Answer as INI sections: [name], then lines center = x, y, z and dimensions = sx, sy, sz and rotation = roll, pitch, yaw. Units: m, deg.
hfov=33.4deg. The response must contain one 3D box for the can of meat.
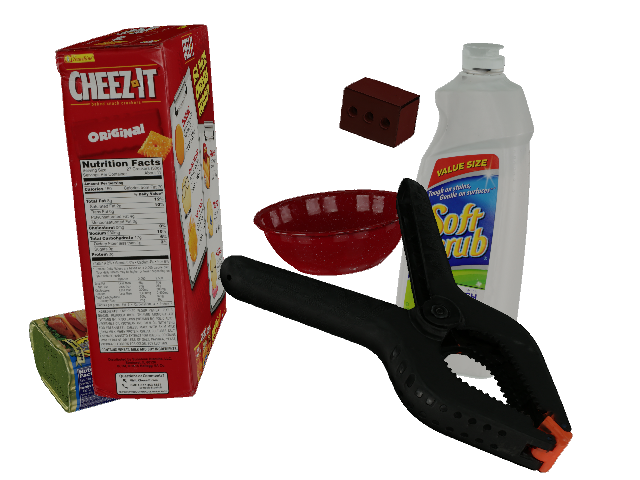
[can of meat]
center = -0.177, 0.090, 0.852
dimensions = 0.083, 0.057, 0.102
rotation = -12, 23, -29

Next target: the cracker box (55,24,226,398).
[cracker box]
center = -0.110, -0.026, 0.693
dimensions = 0.072, 0.214, 0.164
rotation = -2, 15, 3

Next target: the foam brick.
[foam brick]
center = 0.068, -0.150, 1.243
dimensions = 0.078, 0.053, 0.051
rotation = 22, 34, 25

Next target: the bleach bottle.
[bleach bottle]
center = 0.108, -0.025, 0.821
dimensions = 0.103, 0.251, 0.068
rotation = 12, 21, 30

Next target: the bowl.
[bowl]
center = 0.017, -0.005, 1.060
dimensions = 0.162, 0.055, 0.162
rotation = -6, 16, 2

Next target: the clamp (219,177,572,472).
[clamp]
center = 0.052, 0.053, 0.614
dimensions = 0.164, 0.036, 0.210
rotation = -19, 54, -32
